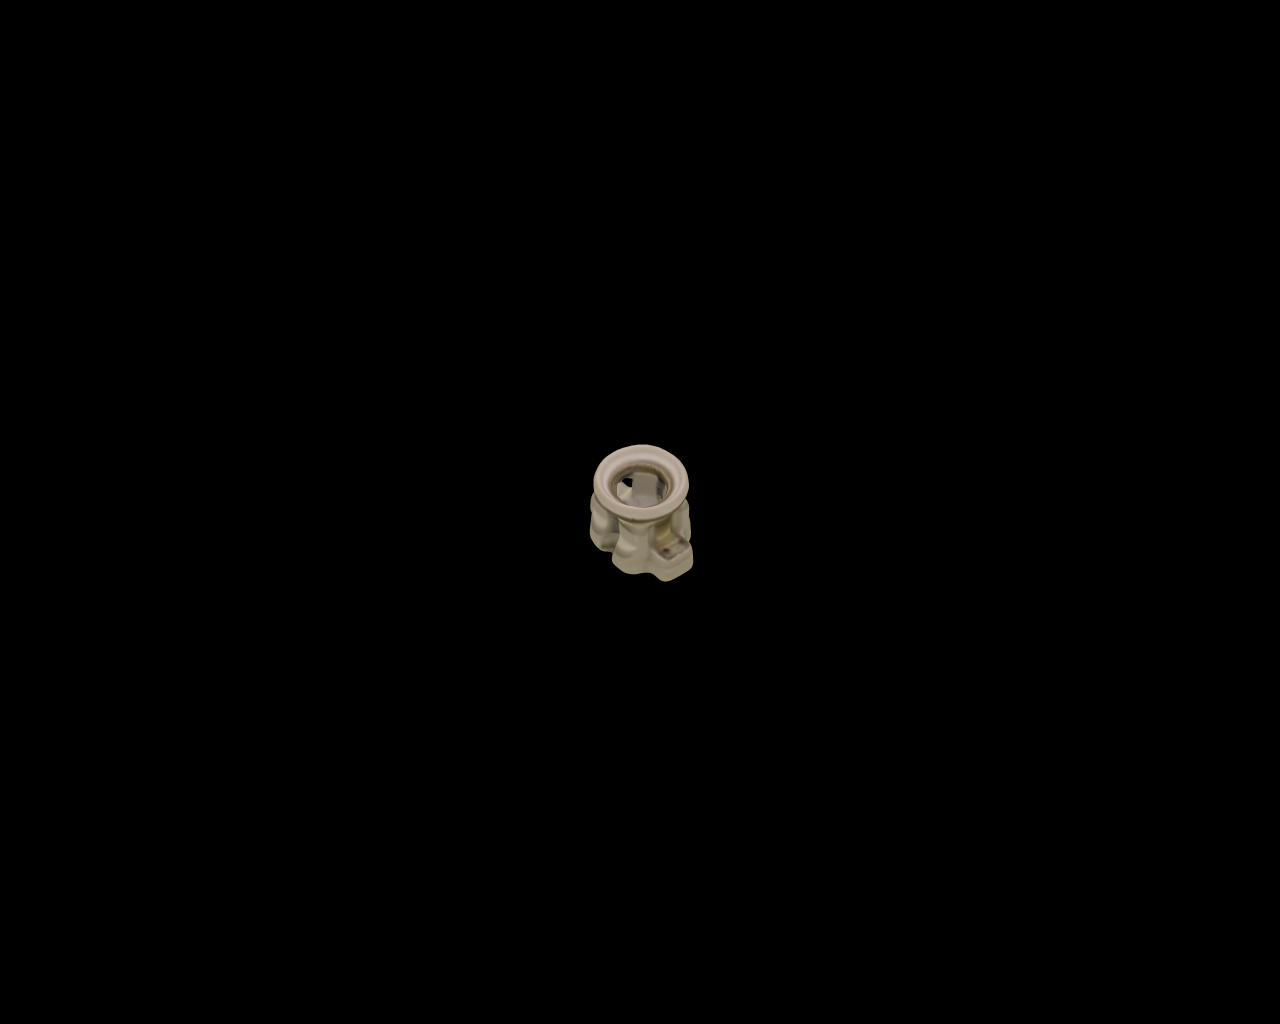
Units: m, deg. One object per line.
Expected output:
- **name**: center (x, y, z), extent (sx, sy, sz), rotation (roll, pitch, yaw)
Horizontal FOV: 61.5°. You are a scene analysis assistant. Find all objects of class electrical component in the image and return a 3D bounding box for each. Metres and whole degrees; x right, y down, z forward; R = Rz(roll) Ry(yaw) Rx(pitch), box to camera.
- **electrical component**: center (0.001, -0.003, 0.650), extent (0.058, 0.056, 0.078), rotation (-30, 54, -24)
